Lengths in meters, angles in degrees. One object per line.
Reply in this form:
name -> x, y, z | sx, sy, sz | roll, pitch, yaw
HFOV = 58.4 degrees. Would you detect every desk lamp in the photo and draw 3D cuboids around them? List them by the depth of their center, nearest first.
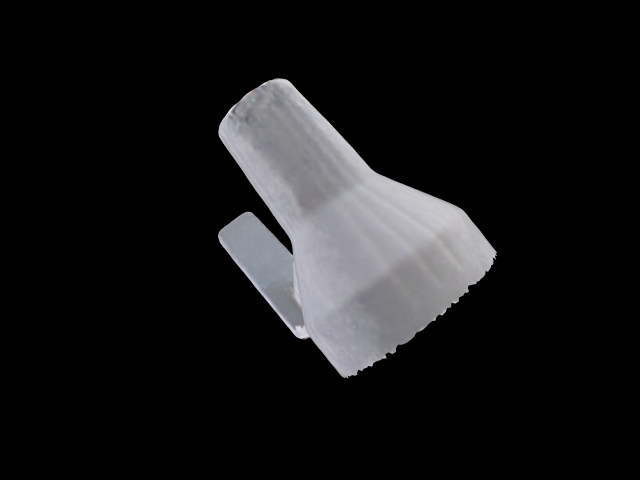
desk lamp -> 0.004, 0.001, 0.400 | 0.118, 0.213, 0.203 | -38, 70, -16
